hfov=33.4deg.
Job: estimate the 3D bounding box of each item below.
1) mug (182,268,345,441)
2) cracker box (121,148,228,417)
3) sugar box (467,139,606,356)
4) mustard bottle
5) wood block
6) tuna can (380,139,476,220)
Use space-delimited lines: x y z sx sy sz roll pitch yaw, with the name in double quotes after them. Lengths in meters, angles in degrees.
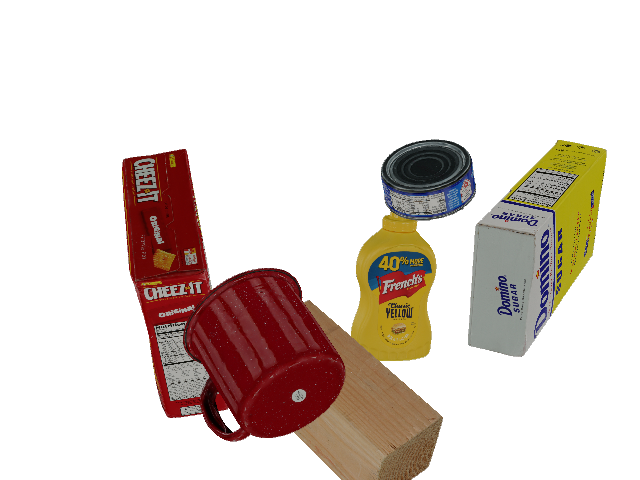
-0.043 0.089 0.733 0.093 0.117 0.082 19 26 -47 "mug"
-0.143 0.046 1.042 0.072 0.164 0.214 -10 -43 -6 "cracker box"
0.156 0.001 0.752 0.048 0.093 0.176 12 28 23 "sugar box"
0.090 0.046 1.276 0.096 0.192 0.058 0 14 -13 "mustard bottle"
0.020 0.170 1.136 0.090 0.090 0.206 -27 53 -33 "wood block"
0.099 -0.057 0.985 0.086 0.034 0.086 -9 37 7 "tuna can"
